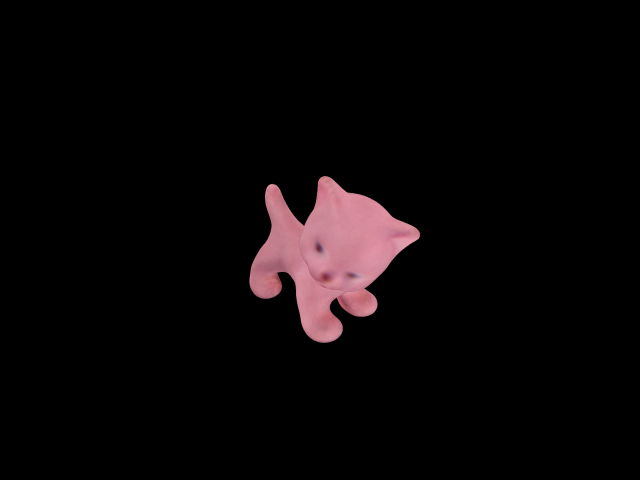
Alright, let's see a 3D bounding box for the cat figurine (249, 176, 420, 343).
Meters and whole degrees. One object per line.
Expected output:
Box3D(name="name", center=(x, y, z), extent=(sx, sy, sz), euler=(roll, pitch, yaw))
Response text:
Box3D(name="cat figurine", center=(0.004, 0.001, 0.400), extent=(0.067, 0.118, 0.127), euler=(-27, 41, -35))
